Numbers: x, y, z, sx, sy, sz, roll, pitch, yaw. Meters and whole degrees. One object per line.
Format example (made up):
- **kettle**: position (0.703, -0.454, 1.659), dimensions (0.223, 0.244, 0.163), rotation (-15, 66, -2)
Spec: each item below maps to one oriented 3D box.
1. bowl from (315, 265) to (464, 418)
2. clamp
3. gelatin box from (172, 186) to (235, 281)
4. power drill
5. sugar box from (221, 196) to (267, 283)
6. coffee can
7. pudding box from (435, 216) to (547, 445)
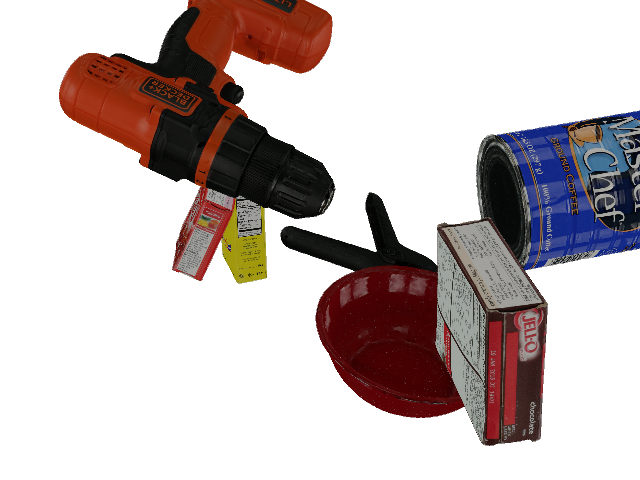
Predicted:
- **bowl**: position (0.072, 0.091, 0.861), dimensions (0.162, 0.055, 0.162), rotation (7, 36, -5)
- **clamp**: position (0.065, 0.027, 1.226), dimensions (0.164, 0.036, 0.210), rotation (-17, 50, -37)
- **gelatin box**: position (-0.099, -0.019, 0.926), dimensions (0.030, 0.073, 0.089), rotation (22, 25, -12)
- **power drill**: position (-0.055, -0.105, 0.718), dimensions (0.184, 0.057, 0.187), rotation (26, 42, 1)
- **sugar box**: position (-0.099, -0.045, 1.321), dimensions (0.048, 0.176, 0.093), rotation (-11, 25, -14)
- **coffee can**: position (0.197, -0.038, 0.781), dimensions (0.140, 0.103, 0.103), rotation (-10, 1, -8)
- **pudding box**: position (0.097, 0.050, 0.623), dimensions (0.039, 0.090, 0.113), rotation (-6, 27, -8)
